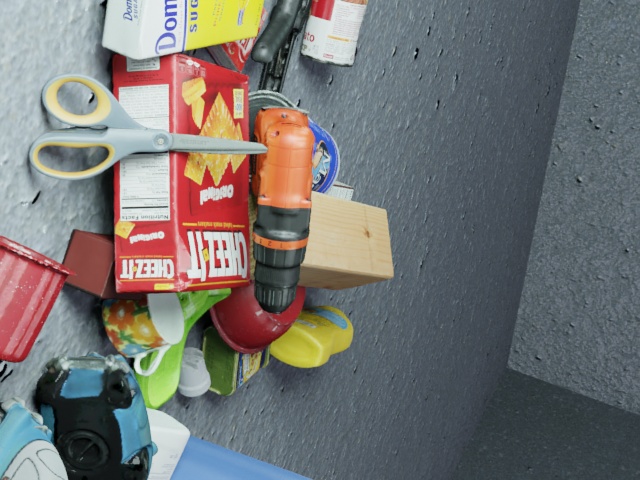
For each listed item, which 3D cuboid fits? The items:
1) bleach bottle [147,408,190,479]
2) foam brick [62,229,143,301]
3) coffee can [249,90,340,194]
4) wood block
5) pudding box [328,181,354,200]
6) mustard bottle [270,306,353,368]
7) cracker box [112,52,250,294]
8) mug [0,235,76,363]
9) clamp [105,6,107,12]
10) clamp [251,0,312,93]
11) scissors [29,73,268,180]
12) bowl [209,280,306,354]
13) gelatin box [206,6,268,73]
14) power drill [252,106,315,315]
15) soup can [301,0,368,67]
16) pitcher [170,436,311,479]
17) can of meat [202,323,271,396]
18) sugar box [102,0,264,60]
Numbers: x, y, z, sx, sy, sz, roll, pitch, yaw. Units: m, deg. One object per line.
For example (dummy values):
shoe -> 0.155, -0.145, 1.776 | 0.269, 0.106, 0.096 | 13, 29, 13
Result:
bleach bottle -> -0.231, 0.302, 1.135 | 0.102, 0.068, 0.251 | 22, 92, -50
foam brick -> -0.197, 0.024, 0.992 | 0.078, 0.051, 0.053 | 11, 97, -71
coffee can -> -0.045, -0.101, 1.210 | 0.103, 0.103, 0.140 | -70, 160, -3
wood block -> -0.008, 0.002, 1.241 | 0.205, 0.090, 0.091 | 11, 70, -55
pudding box -> -0.012, -0.037, 1.407 | 0.113, 0.039, 0.090 | 6, 102, -50
mustard bottle -> -0.005, 0.133, 1.546 | 0.191, 0.096, 0.058 | -18, 124, -67
cracker box -> -0.123, -0.059, 0.998 | 0.164, 0.072, 0.214 | 1, 88, -70
mug -> -0.255, 0.038, 0.811 | 0.117, 0.093, 0.081 | 29, 85, -39
clamp -> -0.118, -0.262, 0.964 | 0.209, 0.036, 0.164 | -1, 112, -68
clamp -> -0.039, -0.243, 1.182 | 0.120, 0.039, 0.171 | 96, 10, -82
scissors -> -0.145, -0.101, 0.892 | 0.201, 0.016, 0.096 | -13, 106, -18
bowl -> -0.065, 0.057, 1.282 | 0.161, 0.055, 0.162 | 7, 81, -55
gelatin box -> -0.090, -0.223, 1.086 | 0.073, 0.030, 0.089 | -67, 160, -12
power drill -> -0.038, -0.043, 1.039 | 0.187, 0.057, 0.184 | -103, -161, -67
soup can -> 0.019, -0.266, 1.285 | 0.068, 0.069, 0.102 | -25, 131, -64
pitcher -> -0.103, 0.310, 1.219 | 0.144, 0.243, 0.149 | 1, 107, -70
can of meat -> -0.105, 0.134, 1.336 | 0.083, 0.057, 0.102 | -40, 144, -53
sugar box -> -0.109, -0.214, 0.921 | 0.175, 0.048, 0.093 | -32, 141, -56
